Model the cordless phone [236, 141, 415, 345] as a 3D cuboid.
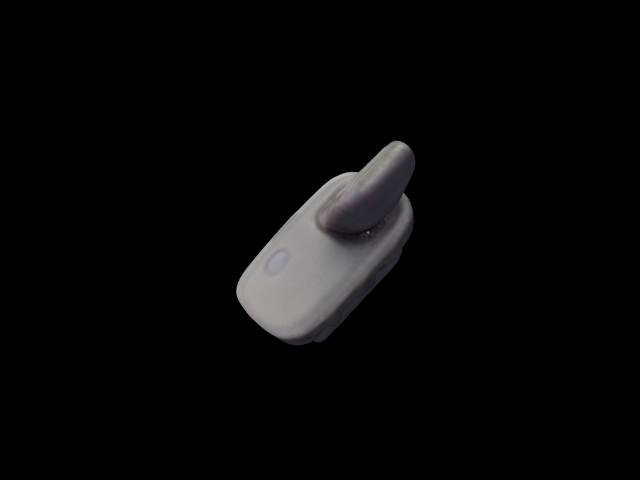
[{"bbox_3d":[0.004,0.001,0.400,0.094,0.185,0.148,38,81,8],"label":"cordless phone"}]
